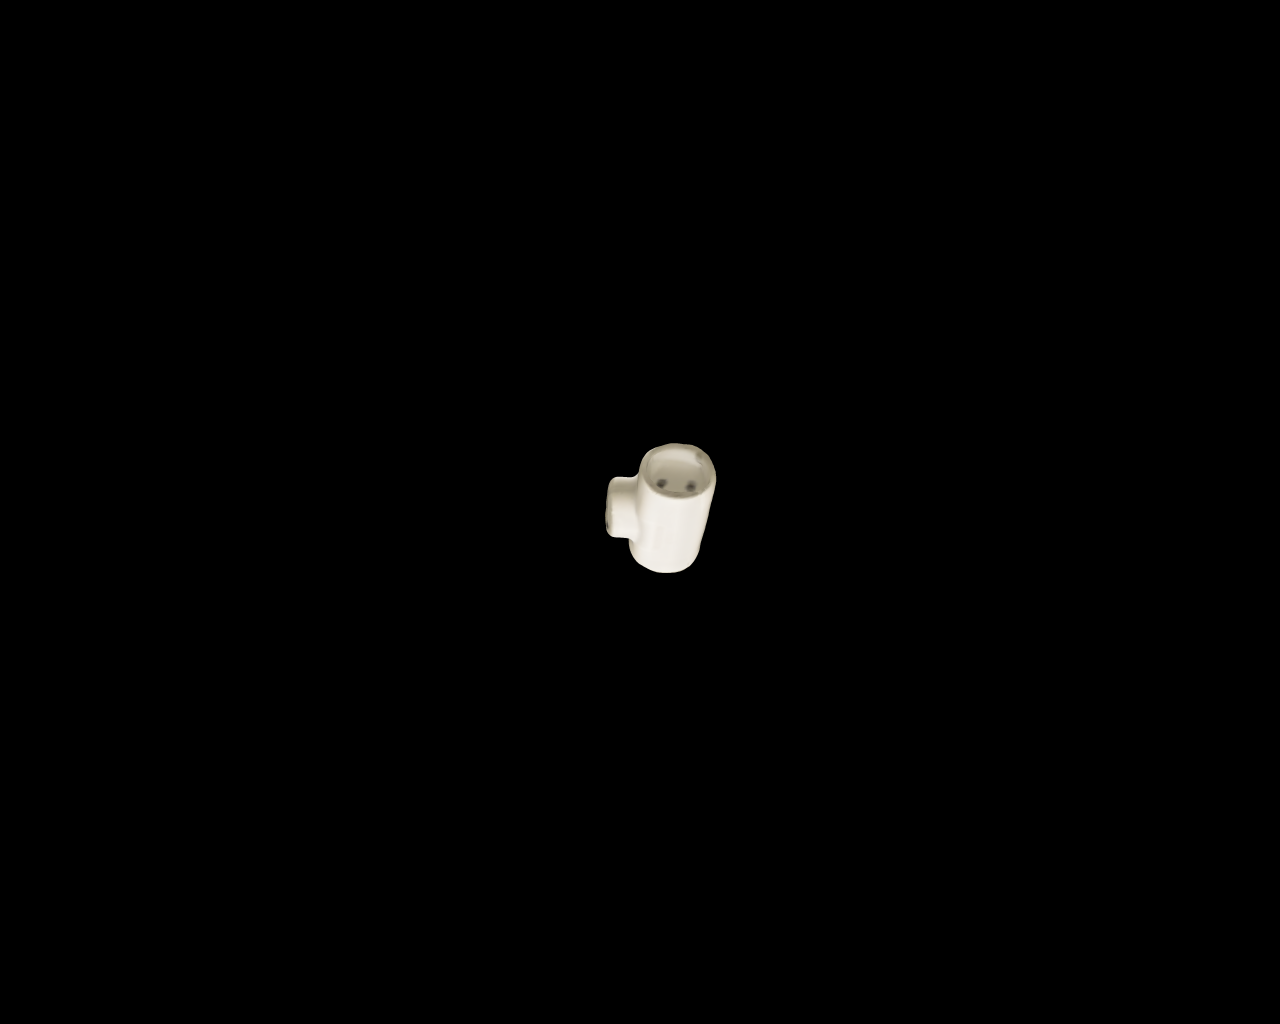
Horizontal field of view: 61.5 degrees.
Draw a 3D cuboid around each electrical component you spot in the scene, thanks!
[{"bbox_3d":[0.001,-0.003,0.650,0.079,0.043,0.077,3,-37,-4],"label":"electrical component"}]
